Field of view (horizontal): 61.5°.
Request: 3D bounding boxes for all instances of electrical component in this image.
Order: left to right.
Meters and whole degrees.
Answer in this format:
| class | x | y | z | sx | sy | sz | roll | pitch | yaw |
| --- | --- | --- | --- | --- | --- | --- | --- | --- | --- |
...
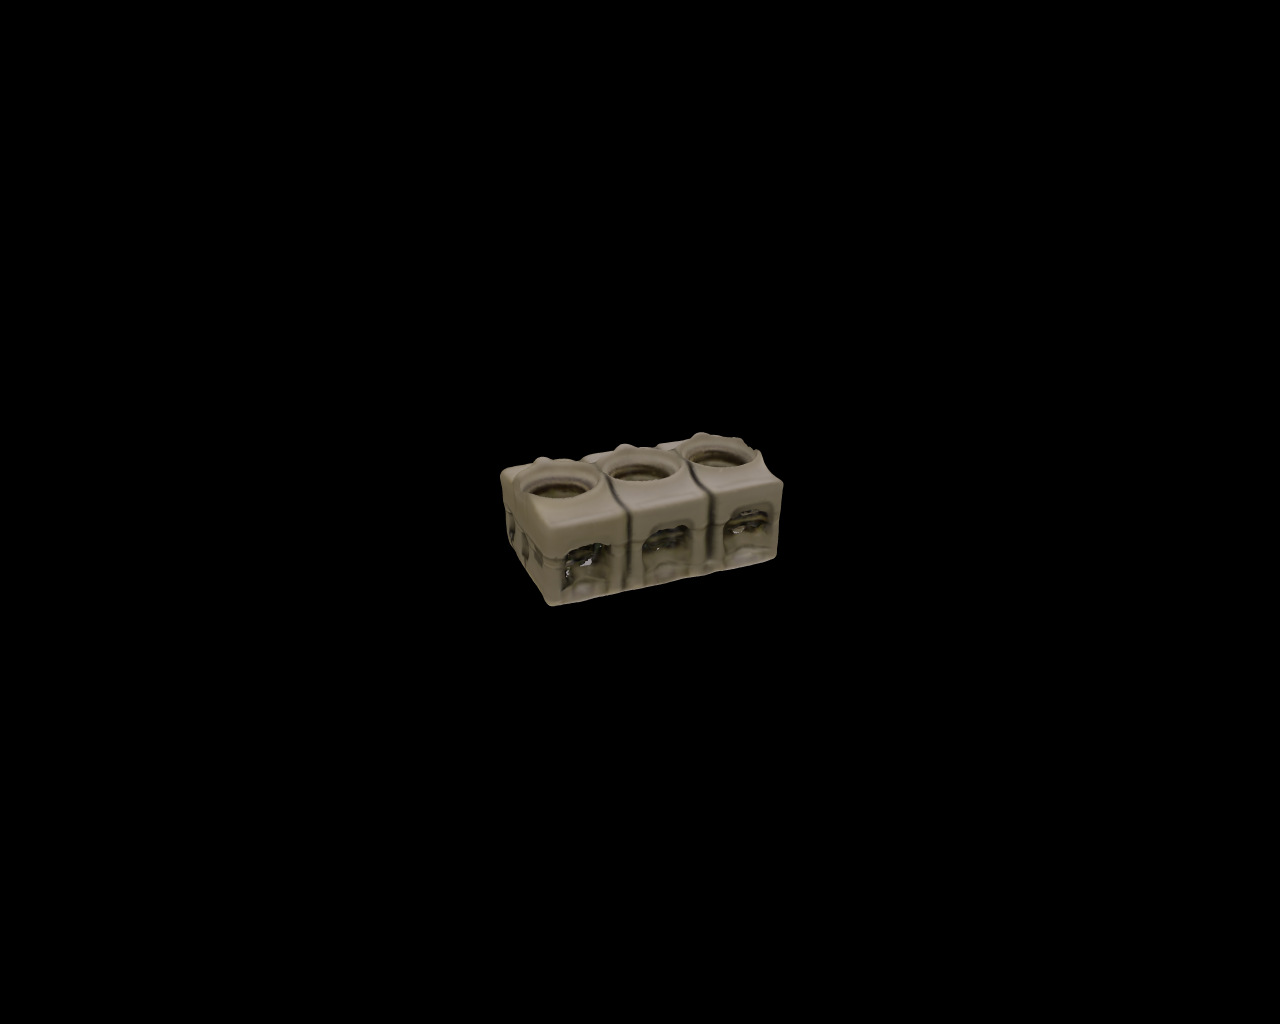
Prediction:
| class | x | y | z | sx | sy | sz | roll | pitch | yaw |
| --- | --- | --- | --- | --- | --- | --- | --- | --- | --- |
| electrical component | 0.001 | -0.003 | 0.650 | 0.150 | 0.061 | 0.089 | -10 | 28 | -20 |
